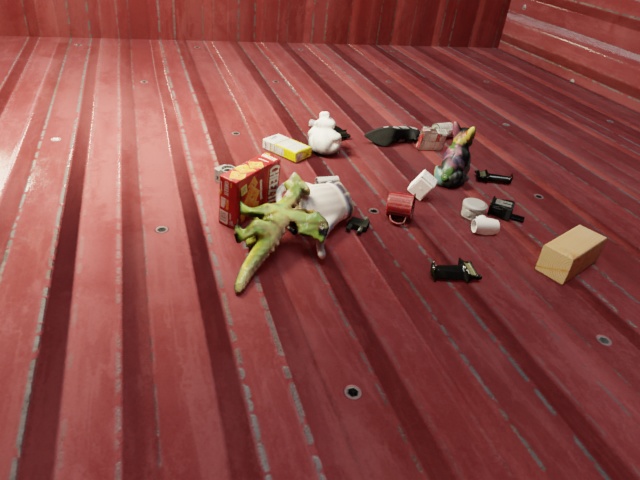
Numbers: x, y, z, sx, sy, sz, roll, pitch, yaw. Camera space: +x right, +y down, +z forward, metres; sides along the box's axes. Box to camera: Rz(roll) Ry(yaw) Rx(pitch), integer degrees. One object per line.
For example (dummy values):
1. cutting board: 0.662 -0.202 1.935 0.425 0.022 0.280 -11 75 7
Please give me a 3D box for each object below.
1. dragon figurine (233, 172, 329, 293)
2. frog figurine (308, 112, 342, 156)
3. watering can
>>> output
1. dragon figurine: -0.097 -0.029 1.400 0.242 0.421 0.119 -5 -41 6
2. frog figurine: 0.022 -0.411 1.996 0.138 0.156 0.125 24 38 26
3. watering can: 0.005 -0.078 1.547 0.225 0.101 0.354 -14 46 -25
